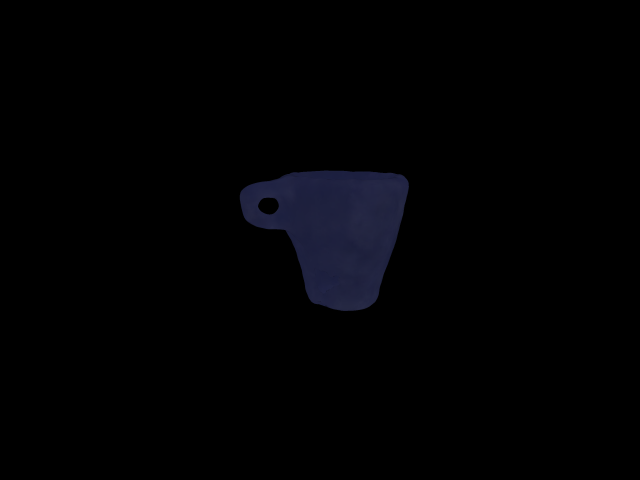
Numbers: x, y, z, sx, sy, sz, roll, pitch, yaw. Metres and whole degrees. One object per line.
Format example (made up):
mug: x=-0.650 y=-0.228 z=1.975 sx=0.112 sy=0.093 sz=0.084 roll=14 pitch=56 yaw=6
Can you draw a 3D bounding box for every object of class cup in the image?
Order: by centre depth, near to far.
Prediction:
cup: x=0.004 y=0.001 z=0.400 sx=0.118 sy=0.095 sz=0.091 roll=-4 pitch=11 yaw=-20
